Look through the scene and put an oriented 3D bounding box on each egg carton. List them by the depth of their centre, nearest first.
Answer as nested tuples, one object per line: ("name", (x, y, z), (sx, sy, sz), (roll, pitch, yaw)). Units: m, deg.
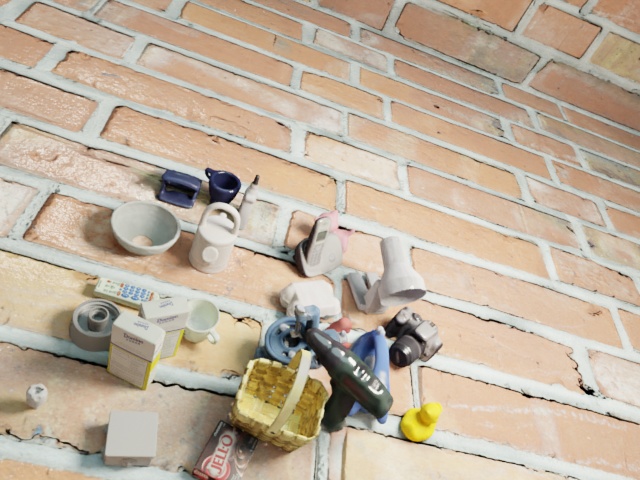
("egg carton", (-0.025, 0.157, 1.451), (0.151, 0.069, 0.107), (-4, 49, -31))

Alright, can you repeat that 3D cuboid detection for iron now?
("iron", (0.124, 0.287, 1.340), (0.119, 0.141, 0.258), (18, 42, -11))

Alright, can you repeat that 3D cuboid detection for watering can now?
("watering can", (-0.253, -0.009, 1.405), (0.101, 0.194, 0.172), (2, 47, -26))

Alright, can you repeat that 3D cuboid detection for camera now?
("camera", (0.228, 0.252, 1.464), (0.143, 0.100, 0.137), (44, 44, 19))

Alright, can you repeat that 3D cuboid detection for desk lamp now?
("desk lamp", (0.172, 0.106, 1.498), (0.118, 0.213, 0.203), (2, 47, -26))

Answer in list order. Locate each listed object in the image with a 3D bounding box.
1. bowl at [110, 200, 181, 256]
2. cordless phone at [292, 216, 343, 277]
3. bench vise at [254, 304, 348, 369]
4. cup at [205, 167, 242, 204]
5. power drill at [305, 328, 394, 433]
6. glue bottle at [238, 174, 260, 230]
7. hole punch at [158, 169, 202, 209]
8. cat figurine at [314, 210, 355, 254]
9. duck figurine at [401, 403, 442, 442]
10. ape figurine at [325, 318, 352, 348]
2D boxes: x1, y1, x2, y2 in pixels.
("bowl", (-0.431, -0.017, 1.410), (0.168, 0.074, 0.167), (15, 42, -14))
("cordless phone", (0.014, 0.006, 1.540), (0.148, 0.185, 0.094), (-20, 59, -40))
("bench vise", (-0.030, 0.203, 1.286), (0.208, 0.219, 0.121), (-17, 57, -39))
("cup", (-0.284, -0.140, 1.600), (0.117, 0.095, 0.092), (37, 42, 12))
("power drill", (0.035, 0.312, 1.216), (0.229, 0.208, 0.076), (34, 41, 9))
("glue bottle", (-0.192, -0.110, 1.559), (0.037, 0.173, 0.078), (17, 42, -11))
("hole punch", (-0.381, -0.156, 1.568), (0.109, 0.091, 0.101), (16, 42, -12))
("cat figurine", (0.038, -0.032, 1.643), (0.128, 0.117, 0.067), (21, 41, -7))
("duck figurine", (0.241, 0.410, 1.318), (0.105, 0.086, 0.077), (-18, 57, -39))
("ape figurine", (0.049, 0.226, 1.402), (0.076, 0.092, 0.078), (17, 42, -11))
